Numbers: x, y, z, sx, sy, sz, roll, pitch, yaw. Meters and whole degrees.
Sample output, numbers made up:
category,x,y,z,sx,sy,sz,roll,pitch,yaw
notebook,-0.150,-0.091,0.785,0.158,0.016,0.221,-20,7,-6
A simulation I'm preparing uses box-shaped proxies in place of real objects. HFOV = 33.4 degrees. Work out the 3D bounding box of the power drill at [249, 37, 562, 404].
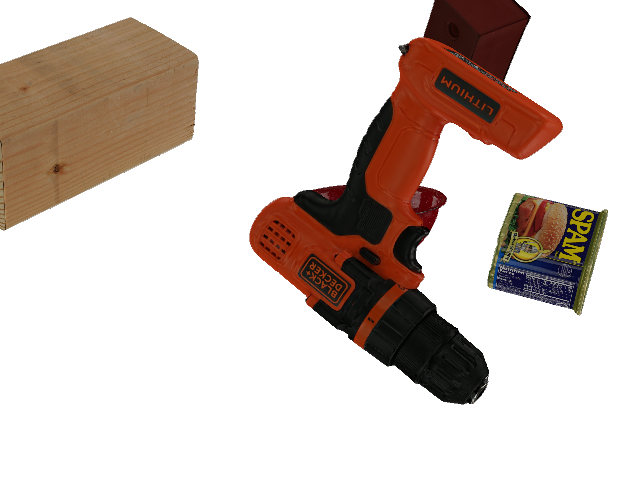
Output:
category,x,y,z,sx,sy,sz,roll,pitch,yaw
power drill,0.066,-0.015,0.662,0.184,0.188,0.057,38,16,15

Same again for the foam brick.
category,x,y,z,sx,sy,sz,roll,pitch,yaw
foam brick,0.112,-0.149,0.801,0.051,0.053,0.078,-25,-28,-26

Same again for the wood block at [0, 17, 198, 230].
category,x,y,z,sx,sy,sz,roll,pitch,yaw
wood block,-0.207,-0.103,0.890,0.090,0.091,0.205,32,43,26

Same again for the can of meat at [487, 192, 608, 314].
category,x,y,z,sx,sy,sz,roll,pitch,yaw
can of meat,0.201,0.009,0.943,0.084,0.057,0.102,14,46,16

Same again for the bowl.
category,x,y,z,sx,sy,sz,roll,pitch,yaw
bowl,0.048,-0.016,1.084,0.162,0.055,0.162,-3,14,1
